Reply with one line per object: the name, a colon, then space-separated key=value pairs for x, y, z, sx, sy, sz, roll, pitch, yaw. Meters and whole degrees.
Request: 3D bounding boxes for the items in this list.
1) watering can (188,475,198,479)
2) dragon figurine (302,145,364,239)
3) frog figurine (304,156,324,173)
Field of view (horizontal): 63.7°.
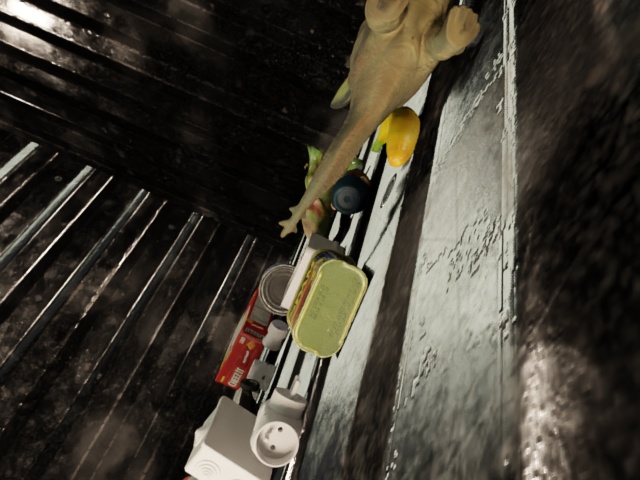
watering can: x=-0.190 y=0.441 z=0.731 sx=0.341 sy=0.104 sz=0.228 roll=87 pitch=-157 yaw=-68
dragon figurine: x=0.003 y=-0.053 z=1.056 sx=0.408 sy=0.122 sz=0.244 roll=62 pitch=-138 yaw=-83
frog figurine: x=0.055 y=-0.207 z=1.366 sx=0.161 sy=0.124 sz=0.134 roll=-30 pitch=-19 yaw=-19
